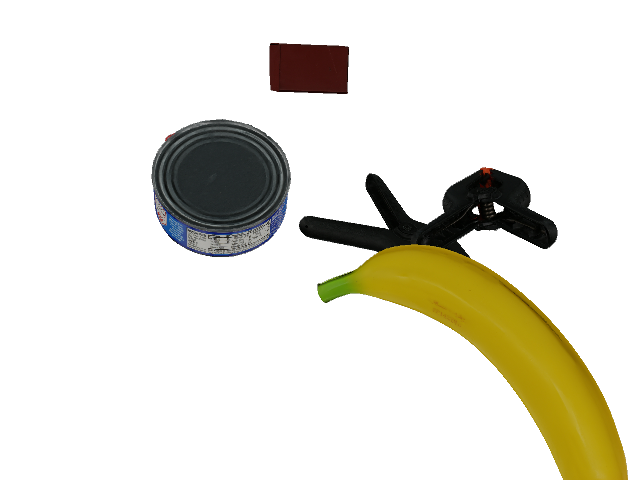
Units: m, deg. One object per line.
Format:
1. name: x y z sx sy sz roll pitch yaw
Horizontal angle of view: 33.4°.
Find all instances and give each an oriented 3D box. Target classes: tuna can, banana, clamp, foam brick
1. tuna can: -0.062 -0.033 0.670 0.086 0.086 0.034 0 -33 -6
2. banana: 0.093 0.061 0.551 0.198 0.070 0.037 40 22 13
3. clamp: 0.155 -0.026 0.943 0.120 0.039 0.171 4 26 19
4. foam brick: -0.013 -0.185 1.148 0.078 0.051 0.053 0 11 -13
5. clamp: 0.088 0.000 1.266 0.210 0.036 0.164 36 41 25

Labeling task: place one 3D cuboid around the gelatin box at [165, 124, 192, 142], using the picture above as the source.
1. gelatin box: -0.090 -0.044 0.892 0.030 0.073 0.089 -32 -39 -3
